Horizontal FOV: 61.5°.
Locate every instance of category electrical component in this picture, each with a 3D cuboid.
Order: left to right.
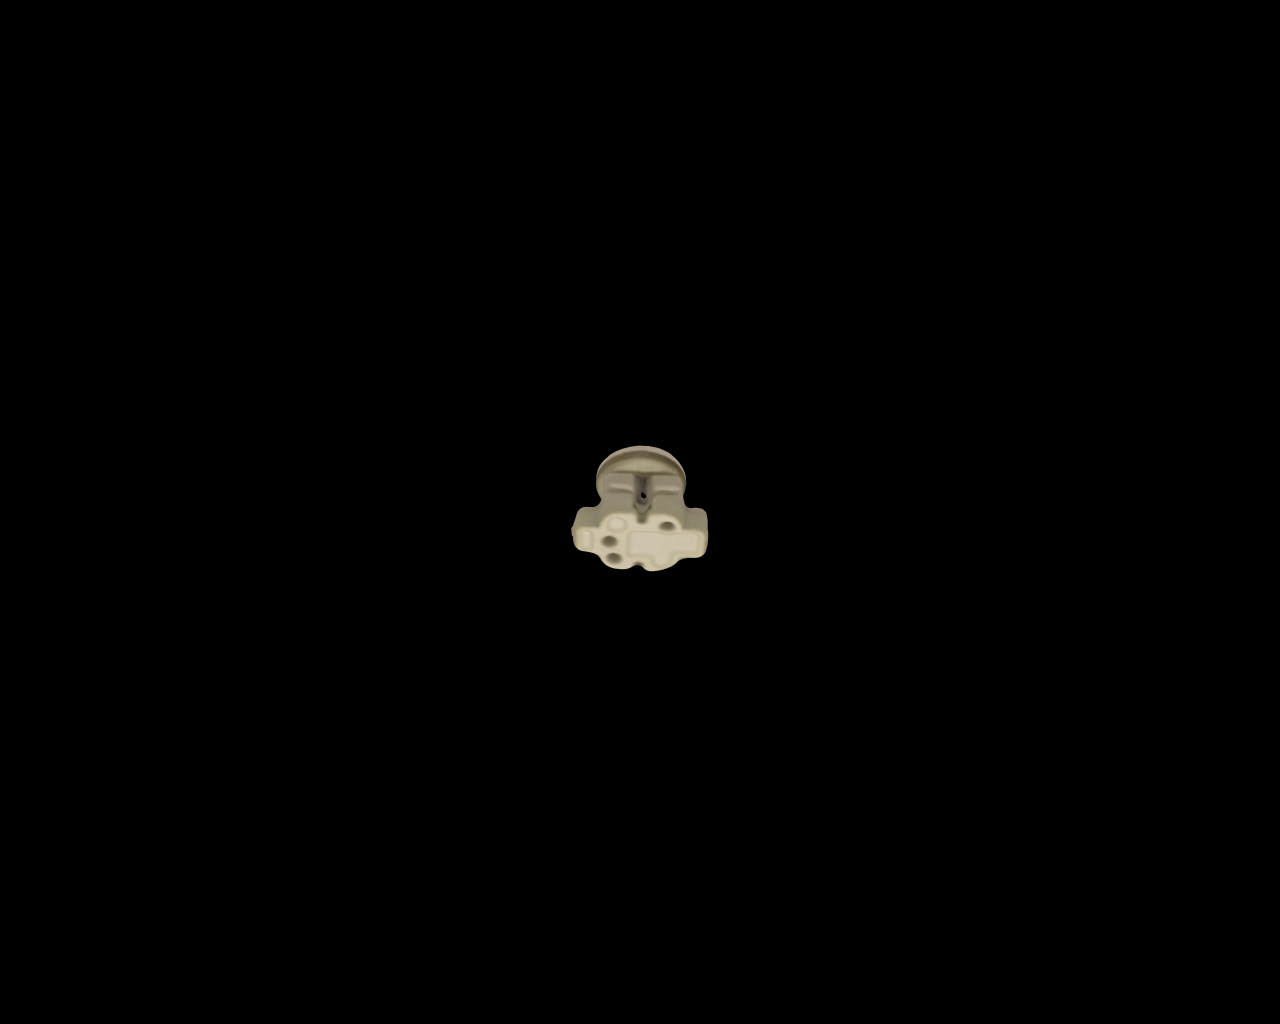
[{"bbox_3d":[0.001,-0.003,0.650,0.078,0.057,0.057,2,-43,-2],"label":"electrical component"}]
